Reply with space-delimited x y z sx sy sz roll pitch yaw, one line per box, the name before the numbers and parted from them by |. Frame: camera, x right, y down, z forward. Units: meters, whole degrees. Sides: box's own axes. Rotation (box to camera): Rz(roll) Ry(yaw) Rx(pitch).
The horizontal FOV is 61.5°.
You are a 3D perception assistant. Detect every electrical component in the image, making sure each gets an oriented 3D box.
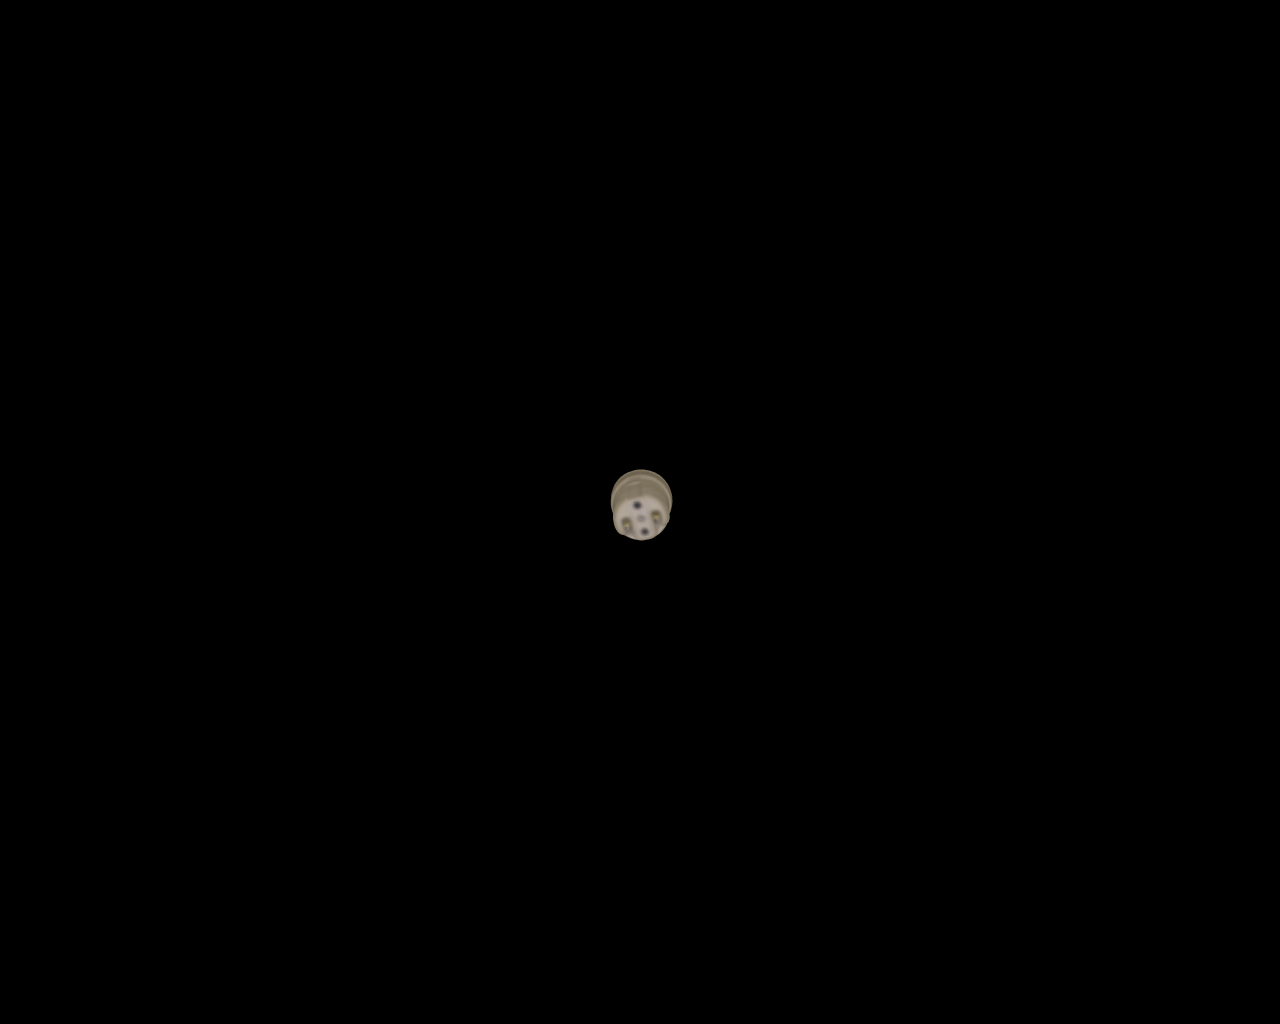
electrical component | 0.001 -0.003 0.650 0.040 0.040 0.046 0 16 0
